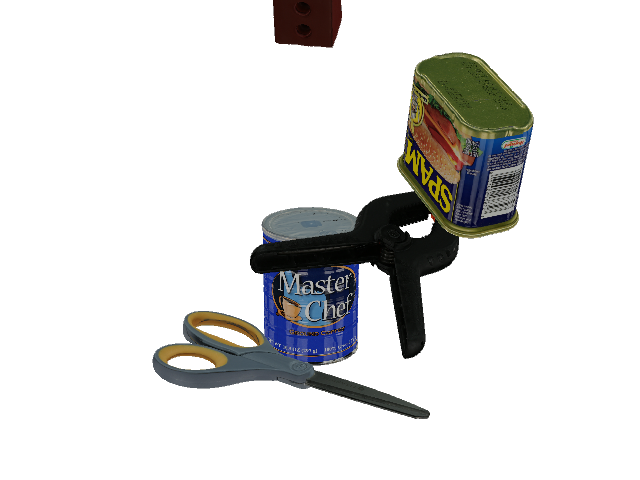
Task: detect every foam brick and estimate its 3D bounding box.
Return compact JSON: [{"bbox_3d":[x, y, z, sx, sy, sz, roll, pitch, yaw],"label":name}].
[{"bbox_3d":[-0.011,-0.211,0.910,0.053,0.078,0.051,6,45,8],"label":"foam brick"}]

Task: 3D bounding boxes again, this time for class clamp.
[{"bbox_3d":[0.065,0.015,0.919,0.165,0.036,0.209,35,44,26],"label":"clamp"}]

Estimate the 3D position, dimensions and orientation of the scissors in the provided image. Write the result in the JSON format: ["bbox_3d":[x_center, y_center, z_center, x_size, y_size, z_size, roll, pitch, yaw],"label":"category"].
[{"bbox_3d":[-0.033,0.096,0.734,0.202,0.016,0.096,23,33,36],"label":"scissors"}]

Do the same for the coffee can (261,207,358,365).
[{"bbox_3d":[-0.010,0.047,1.125,0.103,0.140,0.103,0,20,0],"label":"coffee can"}]

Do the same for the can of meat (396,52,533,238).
[{"bbox_3d":[0.097,-0.066,0.718,0.057,0.084,0.102,-12,42,-19],"label":"can of meat"}]
